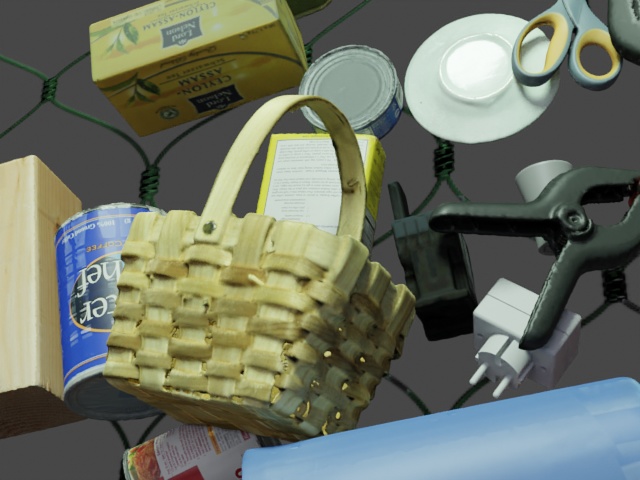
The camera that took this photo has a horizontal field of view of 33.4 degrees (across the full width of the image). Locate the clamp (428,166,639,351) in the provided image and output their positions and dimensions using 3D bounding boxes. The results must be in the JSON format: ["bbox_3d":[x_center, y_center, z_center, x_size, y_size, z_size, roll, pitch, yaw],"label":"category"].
[{"bbox_3d":[0.174,0.004,0.746,0.171,0.039,0.120,-19,71,-14],"label":"clamp"}]

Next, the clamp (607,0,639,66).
[{"bbox_3d":[0.287,-0.156,0.800,0.165,0.036,0.210,-32,55,24],"label":"clamp"}]

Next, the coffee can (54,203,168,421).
[{"bbox_3d":[-0.153,0.057,0.835,0.103,0.102,0.140,-17,60,10],"label":"coffee can"}]

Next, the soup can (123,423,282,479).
[{"bbox_3d":[-0.083,0.162,0.780,0.102,0.068,0.068,-26,59,4],"label":"soup can"}]

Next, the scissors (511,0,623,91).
[{"bbox_3d":[0.226,-0.197,0.885,0.096,0.016,0.201,27,66,15],"label":"scissors"}]

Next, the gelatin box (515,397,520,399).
[{"bbox_3d":[0.129,0.164,0.730,0.089,0.030,0.073,-40,60,-4],"label":"gelatin box"}]

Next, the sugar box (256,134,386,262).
[{"bbox_3d":[-0.006,0.001,0.848,0.093,0.048,0.176,2,69,20],"label":"sugar box"}]

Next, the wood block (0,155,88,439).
[{"bbox_3d":[-0.252,0.048,0.881,0.090,0.090,0.206,-14,60,10],"label":"wood block"}]

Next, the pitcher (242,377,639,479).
[{"bbox_3d":[0.083,0.163,0.612,0.243,0.145,0.149,-15,54,4],"label":"pitcher"}]

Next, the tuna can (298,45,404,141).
[{"bbox_3d":[0.027,-0.120,0.904,0.086,0.033,0.086,-8,62,15],"label":"tuna can"}]

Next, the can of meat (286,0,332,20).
[{"bbox_3d":[-0.048,-0.246,0.979,0.102,0.057,0.084,-20,58,7],"label":"can of meat"}]
